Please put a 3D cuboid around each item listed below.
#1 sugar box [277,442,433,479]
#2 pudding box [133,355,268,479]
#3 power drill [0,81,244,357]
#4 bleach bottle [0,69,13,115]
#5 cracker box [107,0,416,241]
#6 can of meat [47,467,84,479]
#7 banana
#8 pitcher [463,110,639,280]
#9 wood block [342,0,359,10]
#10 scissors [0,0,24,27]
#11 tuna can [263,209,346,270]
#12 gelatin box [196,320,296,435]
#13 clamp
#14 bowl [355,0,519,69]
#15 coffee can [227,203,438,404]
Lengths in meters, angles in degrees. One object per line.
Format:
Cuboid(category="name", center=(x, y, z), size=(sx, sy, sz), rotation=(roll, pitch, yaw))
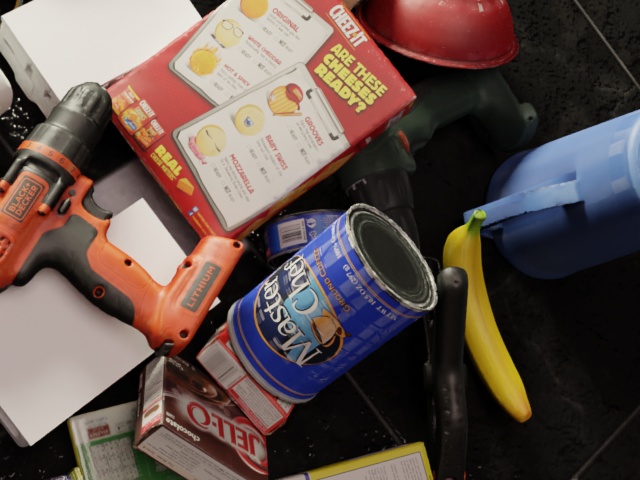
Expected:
Cuboid(category="sugar box", center=(0.015, 0.236, 0.898), size=(0.176, 0.048, 0.093), rotation=(-10, 80, -21))
Cuboid(category="pudding box", center=(-0.092, 0.150, 0.842), size=(0.113, 0.039, 0.090), rotation=(36, 22, -25))
Cuboid(category="power drill", center=(-0.156, -0.011, 0.819), size=(0.187, 0.057, 0.184), rotation=(31, 69, -6))
Cuboid(category="bleach bottle", center=(-0.366, -0.077, 0.818), size=(0.250, 0.068, 0.102), rotation=(-39, 92, -24))
Cuboid(category="cracker box", center=(-0.053, -0.114, 0.908), size=(0.213, 0.072, 0.164), rotation=(-37, 87, -4))
Cuboid(category="can of meat", center=(-0.212, 0.232, 0.799), size=(0.083, 0.058, 0.102), rotation=(-12, 80, -23))
Cuboid(category="banana", center=(0.148, 0.071, 0.985), size=(0.037, 0.070, 0.198), rotation=(-16, 94, -14))
Cuboid(category="pitcher", center=(0.249, -0.041, 0.960), size=(0.145, 0.243, 0.149), rotation=(38, 72, -8))
Cuboid(category="wood block", center=(-0.035, -0.297, 0.985), size=(0.206, 0.090, 0.090), rotation=(42, 45, -7))
Cuboid(category="scissors", center=(-0.264, -0.251, 0.933), size=(0.096, 0.016, 0.201), rotation=(36, 60, -5))
Cuboid(category="tuna can", center=(-0.006, 0.001, 0.930), size=(0.086, 0.086, 0.034), rotation=(-2, 75, -23))
Cuboid(category="gelatin box", center=(-0.056, 0.110, 0.889), size=(0.030, 0.073, 0.089), rotation=(-39, 95, 18))
Cuboid(category="clamp", center=(0.108, 0.113, 0.943), size=(0.036, 0.164, 0.210), rotation=(-3, 99, -1))
Cuboid(category="bowl", center=(0.117, -0.223, 1.011), size=(0.162, 0.055, 0.162), rotation=(8, 36, -6))
Cuboid(category="coffee can", center=(0.009, 0.053, 0.859), size=(0.102, 0.140, 0.103), rotation=(38, 28, -25))
